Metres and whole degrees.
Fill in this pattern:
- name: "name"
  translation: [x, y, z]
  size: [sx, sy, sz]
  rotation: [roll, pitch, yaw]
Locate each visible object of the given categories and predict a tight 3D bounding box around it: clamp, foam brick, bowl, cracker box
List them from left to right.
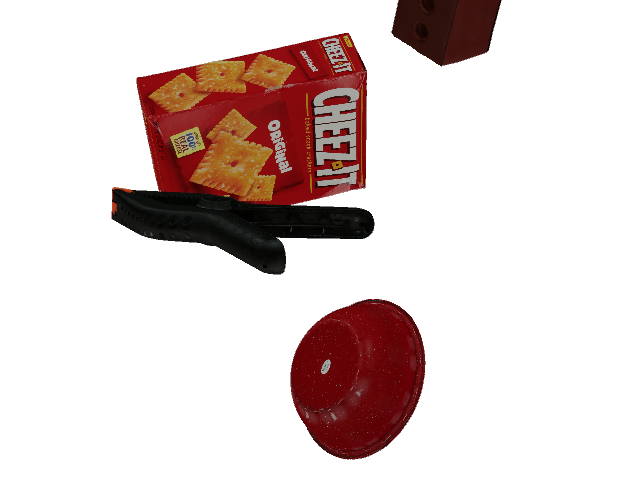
- name: "clamp"
  translation: [-0.080, -0.013, 0.828]
  size: [0.210, 0.036, 0.164]
  rotation: [8, 13, 18]
- name: "cracker box"
  translation: [-0.063, -0.103, 1.063]
  size: [0.213, 0.072, 0.164]
  rotation: [-13, -40, -9]
- name: "bowl"
  translation: [0.022, 0.127, 1.034]
  size: [0.162, 0.162, 0.055]
  rotation: [0, -18, 46]
- name: "foam brick"
  translation: [0.090, -0.168, 0.732]
  size: [0.051, 0.078, 0.053]
  rotation: [-25, 51, -35]
